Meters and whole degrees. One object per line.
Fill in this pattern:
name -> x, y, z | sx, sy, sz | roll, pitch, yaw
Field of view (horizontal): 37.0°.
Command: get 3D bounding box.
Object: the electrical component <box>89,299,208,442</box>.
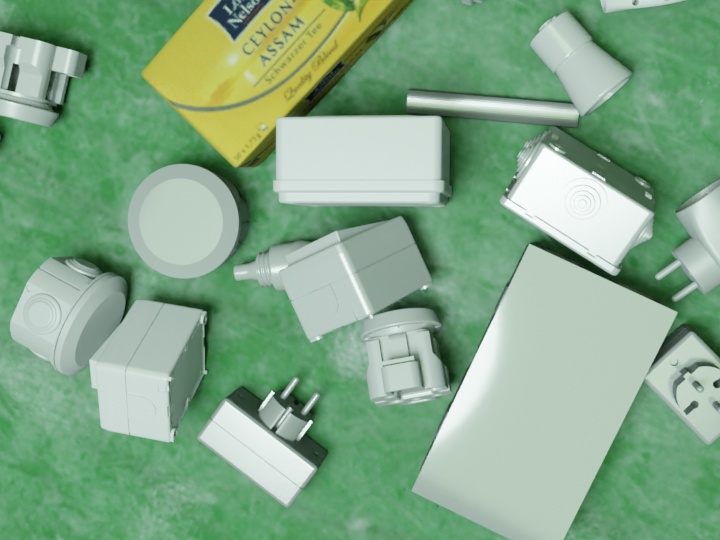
electrical component -> -0.148, 0.066, 0.766 | 0.061, 0.096, 0.061 | 10, 125, 7

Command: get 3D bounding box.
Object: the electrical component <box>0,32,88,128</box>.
electrical component -> -0.243, -0.137, 0.777 | 0.078, 0.058, 0.057 | 14, 94, 7

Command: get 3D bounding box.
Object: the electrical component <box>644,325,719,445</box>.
electrical component -> 0.229, 0.080, 0.721 | 0.047, 0.077, 0.065 | -45, 88, 9

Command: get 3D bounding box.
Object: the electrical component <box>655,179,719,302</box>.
electrical component -> 0.239, -0.010, 0.729 | 0.079, 0.043, 0.077 | -37, 89, 9

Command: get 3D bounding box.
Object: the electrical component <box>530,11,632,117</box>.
electrical component -> 0.148, -0.143, 0.732 | 0.044, 0.044, 0.065 | -40, 84, 9

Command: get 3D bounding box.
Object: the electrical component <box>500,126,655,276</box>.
electrical component -> 0.147, -0.049, 0.711 | 0.100, 0.099, 0.048 | 33, 111, 4

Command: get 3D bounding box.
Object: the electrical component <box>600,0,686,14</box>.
electrical component -> 0.196, -0.217, 0.713 | 0.077, 0.043, 0.079 | -9, 106, 8

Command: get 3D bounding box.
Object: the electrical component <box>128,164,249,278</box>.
electrical component -> -0.121, -0.036, 0.772 | 0.080, 0.051, 0.080 | 1, 95, 8

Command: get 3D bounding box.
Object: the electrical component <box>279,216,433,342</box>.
electrical component -> 0.000, 0.000, 0.741 | 0.062, 0.096, 0.061 | -24, 91, 38

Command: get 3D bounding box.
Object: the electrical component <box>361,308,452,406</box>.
electrical component -> 0.031, 0.060, 0.751 | 0.058, 0.078, 0.057 | -11, 75, 9

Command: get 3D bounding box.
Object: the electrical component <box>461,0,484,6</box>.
electrical component -> 0.066, -0.239, 0.700 | 0.056, 0.109, 0.108 | 18, 97, 8

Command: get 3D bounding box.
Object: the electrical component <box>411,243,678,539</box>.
electrical component -> 0.125, 0.086, 0.744 | 0.105, 0.060, 0.186 | 25, 98, 5

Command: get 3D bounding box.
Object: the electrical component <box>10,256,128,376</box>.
electrical component -> -0.208, 0.031, 0.776 | 0.051, 0.080, 0.080 | 27, 98, 10

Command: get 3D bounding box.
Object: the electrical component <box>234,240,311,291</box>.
electrical component -> -0.060, -0.002, 0.775 | 0.061, 0.035, 0.035 | -7, 94, 11

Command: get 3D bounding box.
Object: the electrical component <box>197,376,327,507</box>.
electrical component -> -0.059, 0.112, 0.778 | 0.083, 0.047, 0.075 | 37, 98, 3

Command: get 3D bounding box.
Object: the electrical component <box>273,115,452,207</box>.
electrical component -> 0.005, -0.072, 0.723 | 0.109, 0.109, 0.056 | 1, 92, 8
